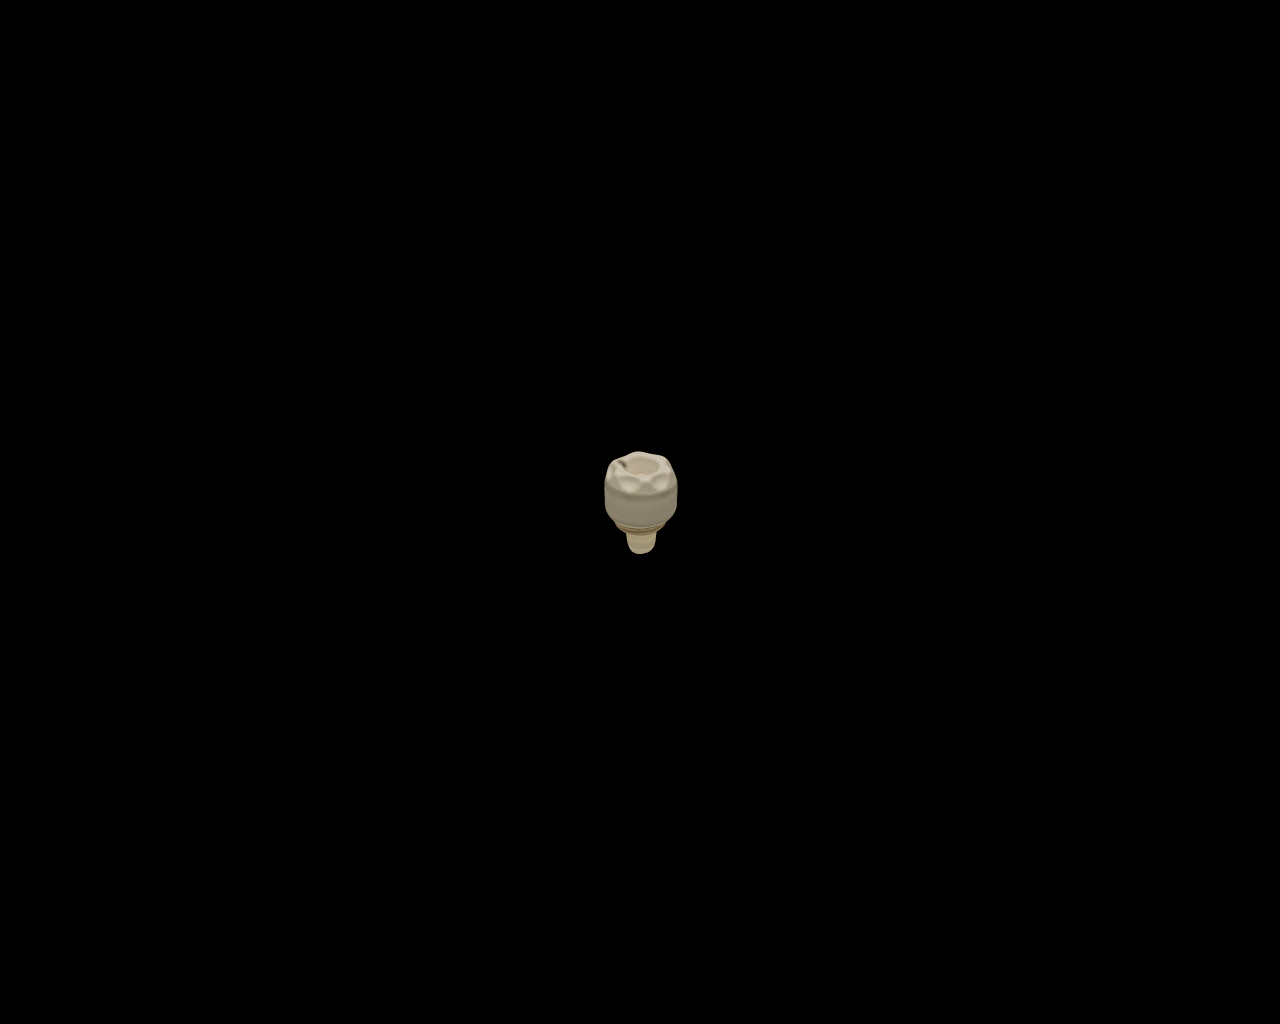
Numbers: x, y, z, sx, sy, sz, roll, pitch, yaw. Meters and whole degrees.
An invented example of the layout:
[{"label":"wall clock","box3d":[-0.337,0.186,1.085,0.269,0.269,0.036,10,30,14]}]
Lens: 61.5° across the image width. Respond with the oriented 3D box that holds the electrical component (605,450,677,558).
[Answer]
[{"label":"electrical component","box3d":[0.001,-0.003,0.650,0.043,0.062,0.043,0,31,0]}]
